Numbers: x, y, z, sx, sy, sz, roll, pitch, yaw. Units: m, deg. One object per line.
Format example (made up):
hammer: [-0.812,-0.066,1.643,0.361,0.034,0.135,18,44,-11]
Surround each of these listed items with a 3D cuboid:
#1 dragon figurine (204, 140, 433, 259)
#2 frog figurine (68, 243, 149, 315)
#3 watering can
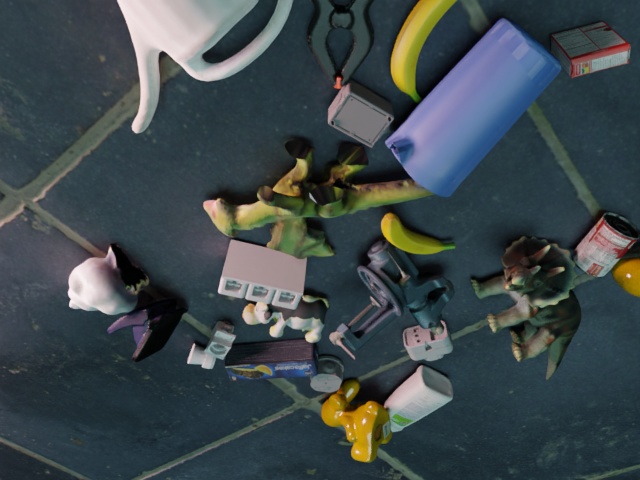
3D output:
dragon figurine: [0.003,-0.045,0.899,0.410,0.125,0.237,6,147,-7]
frog figurine: [-0.430,0.100,0.997,0.159,0.125,0.135,-30,142,10]
watering can: [-0.200,-0.296,0.683,0.344,0.106,0.221,-30,121,23]
